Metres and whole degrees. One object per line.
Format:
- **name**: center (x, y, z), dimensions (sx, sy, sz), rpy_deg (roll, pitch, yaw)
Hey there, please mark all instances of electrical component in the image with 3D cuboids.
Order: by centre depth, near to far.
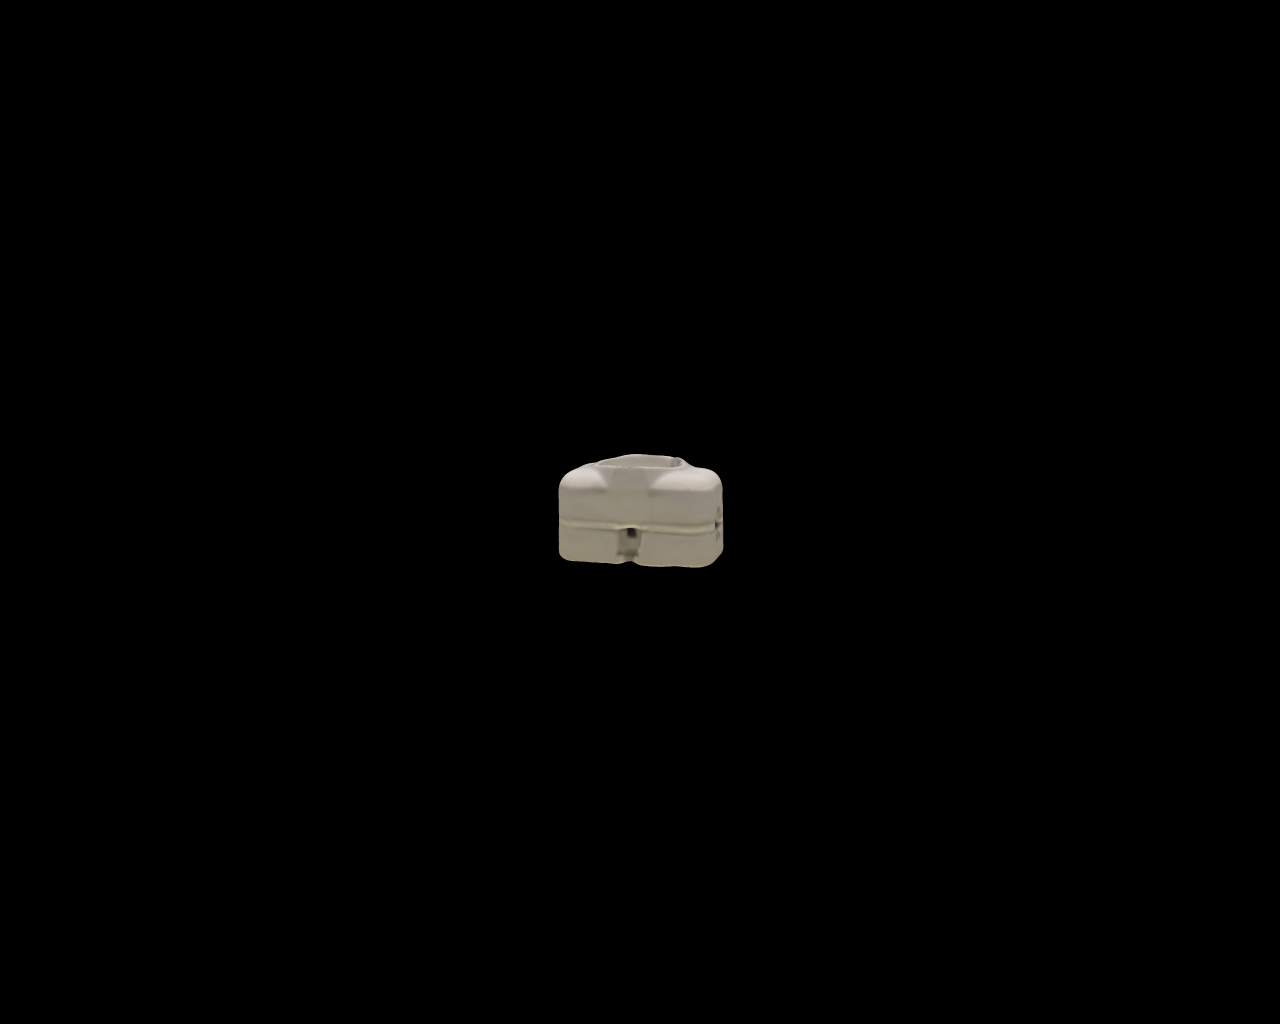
- **electrical component**: center (0.001, -0.003, 0.650), dimensions (0.095, 0.059, 0.054), rpy_deg (3, 12, 16)
